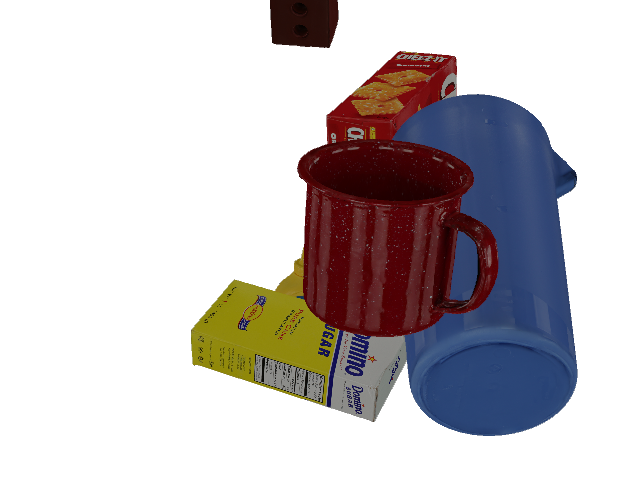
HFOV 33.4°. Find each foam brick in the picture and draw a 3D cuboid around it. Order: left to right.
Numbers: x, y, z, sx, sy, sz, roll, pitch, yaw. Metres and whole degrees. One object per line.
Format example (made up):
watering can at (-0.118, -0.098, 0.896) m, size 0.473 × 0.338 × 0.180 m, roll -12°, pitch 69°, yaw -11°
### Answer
foam brick at (-0.014, -0.211, 0.911) m, size 0.053 × 0.078 × 0.051 m, roll 5°, pitch 45°, yaw 8°

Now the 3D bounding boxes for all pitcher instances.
pitcher at (0.103, 0.015, 0.768) m, size 0.149 × 0.242 × 0.145 m, roll -33°, pitch -57°, yaw 28°

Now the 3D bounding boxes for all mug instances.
mug at (0.042, 0.002, 0.570) m, size 0.117 × 0.081 × 0.093 m, roll 19°, pitch 30°, yaw 31°

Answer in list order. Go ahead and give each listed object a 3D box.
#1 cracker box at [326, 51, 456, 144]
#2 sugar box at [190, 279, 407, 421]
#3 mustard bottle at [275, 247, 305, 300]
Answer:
cracker box at (0.076, -0.077, 1.046) m, size 0.072 × 0.164 × 0.213 m, roll 8°, pitch 28°, yaw 21°
sugar box at (-0.017, 0.094, 0.951) m, size 0.176 × 0.048 × 0.093 m, roll 13°, pitch 34°, yaw 17°
mustard bottle at (-0.015, 0.099, 1.375) m, size 0.096 × 0.192 × 0.058 m, roll -1°, pitch 20°, yaw -6°
